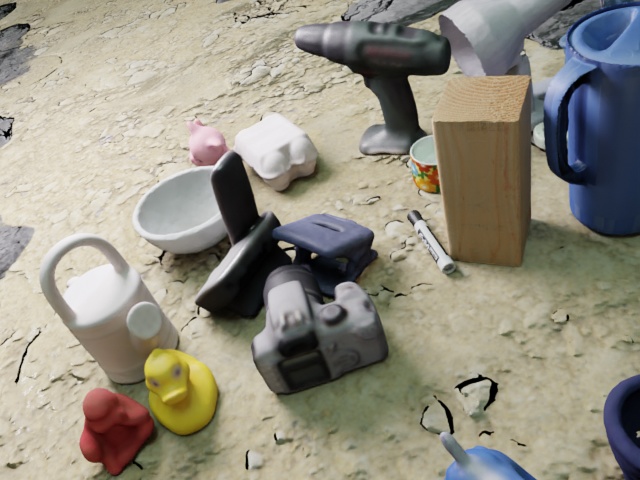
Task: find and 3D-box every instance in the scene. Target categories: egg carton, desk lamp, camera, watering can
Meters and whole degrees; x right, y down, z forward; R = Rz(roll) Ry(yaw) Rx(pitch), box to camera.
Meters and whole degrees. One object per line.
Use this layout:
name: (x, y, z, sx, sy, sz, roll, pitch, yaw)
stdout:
egg carton: (-0.073, -0.147, 0.942, 0.107, 0.069, 0.149, -32, 43, -15)
desk lamp: (0.286, -0.270, 0.837, 0.203, 0.214, 0.117, -22, 41, -4)
camera: (-0.011, 0.081, 0.650, 0.143, 0.101, 0.136, -19, 41, 0)
watering can: (-0.244, 0.075, 0.669, 0.172, 0.194, 0.101, 0, 45, 20)

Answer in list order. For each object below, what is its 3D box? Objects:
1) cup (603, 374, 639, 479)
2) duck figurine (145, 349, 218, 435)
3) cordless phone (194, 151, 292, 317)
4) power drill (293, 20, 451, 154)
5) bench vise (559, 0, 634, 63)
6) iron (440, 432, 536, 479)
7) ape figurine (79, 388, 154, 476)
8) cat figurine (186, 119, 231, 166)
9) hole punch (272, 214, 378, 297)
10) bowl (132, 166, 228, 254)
cup: (0.283, 0.160, 0.463, 0.118, 0.095, 0.091, -40, 45, -22)
duck figurine: (-0.164, 0.154, 0.637, 0.077, 0.086, 0.104, -27, 42, -9)
cordless phone: (-0.117, -0.007, 0.718, 0.093, 0.185, 0.148, 8, 48, 27)
power drill: (0.087, -0.235, 0.875, 0.229, 0.209, 0.076, 2, 45, 21)
bench vise: (0.434, -0.302, 0.813, 0.121, 0.220, 0.206, -31, 43, -14)
iron: (0.176, 0.235, 0.385, 0.119, 0.142, 0.257, -38, 45, -21)
ape figurine: (-0.223, 0.193, 0.611, 0.078, 0.092, 0.076, -18, 41, 1)
cat figurine: (-0.189, -0.158, 0.959, 0.067, 0.118, 0.127, -22, 41, -4)
hole punch: (0.007, 0.003, 0.735, 0.108, 0.091, 0.101, 19, 53, 35)
bowl: (-0.187, -0.033, 0.856, 0.167, 0.075, 0.167, -10, 42, 9)
